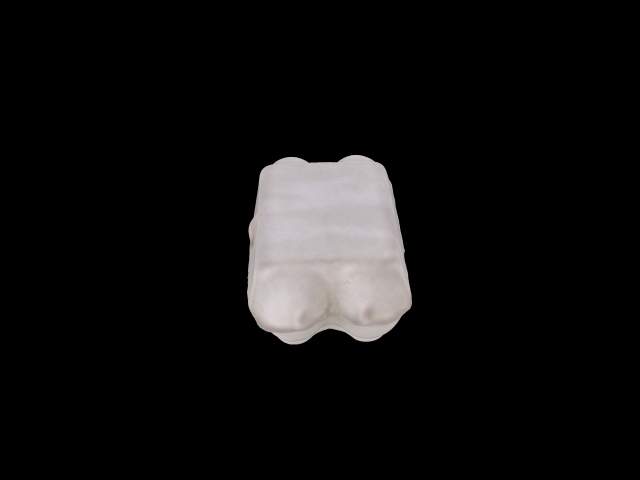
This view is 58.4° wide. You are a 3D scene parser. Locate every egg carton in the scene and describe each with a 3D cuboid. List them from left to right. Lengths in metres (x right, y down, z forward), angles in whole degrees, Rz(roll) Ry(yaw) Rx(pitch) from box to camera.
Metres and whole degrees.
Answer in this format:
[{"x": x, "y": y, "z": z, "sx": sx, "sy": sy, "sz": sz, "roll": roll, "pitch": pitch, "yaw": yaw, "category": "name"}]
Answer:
[{"x": 0.004, "y": 0.001, "z": 0.400, "sx": 0.107, "sy": 0.069, "sz": 0.150, "roll": -2, "pitch": 47, "yaw": -2, "category": "egg carton"}]
